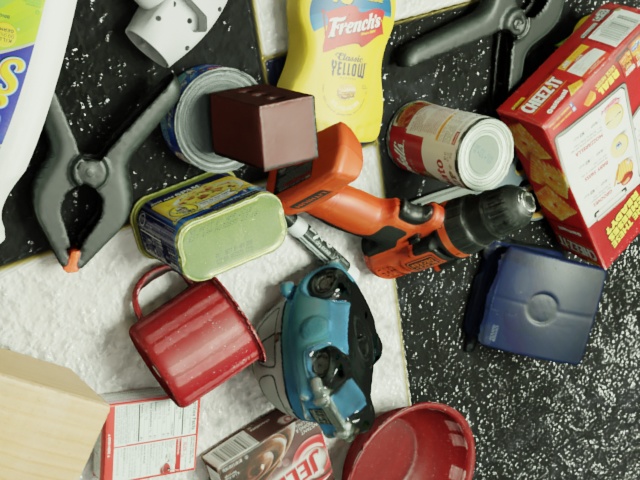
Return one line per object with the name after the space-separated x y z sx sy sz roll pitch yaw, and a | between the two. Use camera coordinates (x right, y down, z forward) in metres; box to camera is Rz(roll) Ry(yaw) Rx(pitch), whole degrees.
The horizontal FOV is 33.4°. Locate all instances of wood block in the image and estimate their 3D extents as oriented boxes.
-0.273 0.121 0.779 0.205 0.091 0.090 24 90 -36 | wood block

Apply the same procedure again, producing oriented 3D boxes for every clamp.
0.167 -0.205 1.003 0.164 0.036 0.210 26 92 -37 | clamp
-0.169 -0.060 0.820 0.120 0.039 0.171 1 107 -15 | clamp

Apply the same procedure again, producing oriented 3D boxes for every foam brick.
-0.044 -0.089 0.830 0.052 0.078 0.051 -17 113 -31 | foam brick

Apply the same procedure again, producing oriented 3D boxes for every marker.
-0.006 0.001 0.962 0.121 0.020 0.020 43 79 -35 | marker

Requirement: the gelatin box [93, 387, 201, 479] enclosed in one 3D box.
-0.148 0.165 0.913 0.089 0.030 0.073 -4 105 -32 | gelatin box

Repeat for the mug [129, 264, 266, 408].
-0.110 0.075 0.882 0.081 0.093 0.117 -34 90 -15 | mug

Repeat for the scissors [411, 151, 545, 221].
0.171 -0.038 1.070 0.201 0.016 0.096 -30 119 -23 | scissors

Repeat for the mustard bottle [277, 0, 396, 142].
0.017 -0.181 0.898 0.096 0.058 0.192 1 103 -29 | mustard bottle

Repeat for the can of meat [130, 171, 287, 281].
-0.089 -0.013 0.863 0.102 0.084 0.057 -24 117 -26 | can of meat

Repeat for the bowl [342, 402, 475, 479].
0.077 0.229 1.065 0.161 0.055 0.162 -10 109 -31 | bowl

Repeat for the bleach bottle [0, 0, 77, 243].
-0.233 -0.089 0.747 0.102 0.068 0.251 12 100 -6 | bleach bottle

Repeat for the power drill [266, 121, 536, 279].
0.063 -0.031 0.908 0.187 0.185 0.057 27 55 -33 | power drill

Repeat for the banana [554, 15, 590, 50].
0.322 -0.185 1.115 0.197 0.037 0.070 26 113 -34 | banana

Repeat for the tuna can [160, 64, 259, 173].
-0.086 -0.100 0.869 0.086 0.034 0.086 -10 110 -31 | tuna can

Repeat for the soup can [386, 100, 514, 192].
0.117 -0.086 0.966 0.068 0.102 0.068 -11 110 -31 | soup can

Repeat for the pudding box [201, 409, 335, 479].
-0.046 0.212 0.988 0.113 0.039 0.090 -27 118 -24 | pudding box

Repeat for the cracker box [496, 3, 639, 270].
0.282 -0.101 1.065 0.164 0.072 0.213 -45 132 -12 | cracker box
